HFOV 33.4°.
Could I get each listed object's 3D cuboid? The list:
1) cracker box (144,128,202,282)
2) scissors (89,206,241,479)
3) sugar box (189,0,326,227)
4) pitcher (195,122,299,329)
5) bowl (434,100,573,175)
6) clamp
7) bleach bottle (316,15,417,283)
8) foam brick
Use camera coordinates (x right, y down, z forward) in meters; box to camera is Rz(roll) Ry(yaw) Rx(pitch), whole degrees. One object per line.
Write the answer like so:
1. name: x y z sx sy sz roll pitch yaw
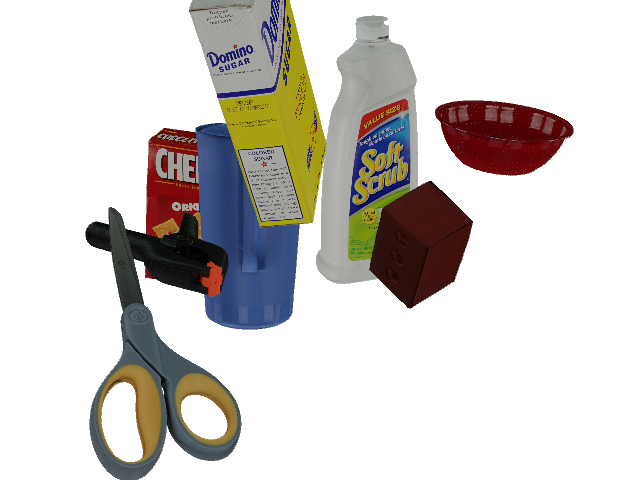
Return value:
1. cracker box: -0.163 -0.040 1.526 0.164 0.214 0.072 9 23 10
2. scissors: -0.094 0.059 0.656 0.096 0.201 0.016 12 -45 -13
3. sugar box: -0.036 -0.104 0.708 0.048 0.176 0.093 -3 44 11
4. pitcher: -0.084 -0.018 1.281 0.145 0.243 0.148 12 17 38
5. bowl: 0.211 -0.117 1.251 0.162 0.055 0.162 5 23 -2
6. clamp: -0.135 0.009 1.033 0.120 0.039 0.172 -19 33 -39
7. bleach bottle: 0.044 -0.088 1.031 0.102 0.251 0.068 -9 23 -17
8. foam brick: 0.079 0.004 0.847 0.051 0.078 0.053 -28 57 -28
